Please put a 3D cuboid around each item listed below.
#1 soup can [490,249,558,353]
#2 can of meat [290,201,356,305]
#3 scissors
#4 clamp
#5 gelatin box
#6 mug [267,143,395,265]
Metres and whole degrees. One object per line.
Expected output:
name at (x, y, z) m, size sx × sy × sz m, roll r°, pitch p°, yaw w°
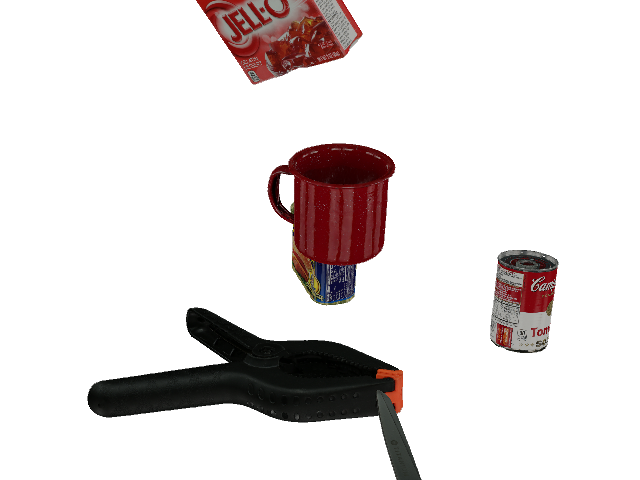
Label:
soup can at (0.231, 0.069, 1.220) m, size 0.068 × 0.102 × 0.068 m, roll 3°, pitch 18°, yaw -1°
can of meat at (0.004, 0.012, 1.204) m, size 0.057 × 0.084 × 0.102 m, roll -11°, pitch 37°, yaw -18°
scissors at (0.073, 0.153, 0.596) m, size 0.096 × 0.016 × 0.201 m, roll 7°, pitch 32°, yaw 3°
clamp at (-0.041, 0.092, 0.776) m, size 0.210 × 0.036 × 0.164 m, roll 3°, pitch 19°, yaw 12°
gelatin box at (-0.029, -0.144, 0.681) m, size 0.089 × 0.073 × 0.030 m, roll -8°, pitch 37°, yaw 44°
mug at (0.006, -0.033, 0.946) m, size 0.117 × 0.081 × 0.093 m, roll 12°, pitch 30°, yaw 19°
